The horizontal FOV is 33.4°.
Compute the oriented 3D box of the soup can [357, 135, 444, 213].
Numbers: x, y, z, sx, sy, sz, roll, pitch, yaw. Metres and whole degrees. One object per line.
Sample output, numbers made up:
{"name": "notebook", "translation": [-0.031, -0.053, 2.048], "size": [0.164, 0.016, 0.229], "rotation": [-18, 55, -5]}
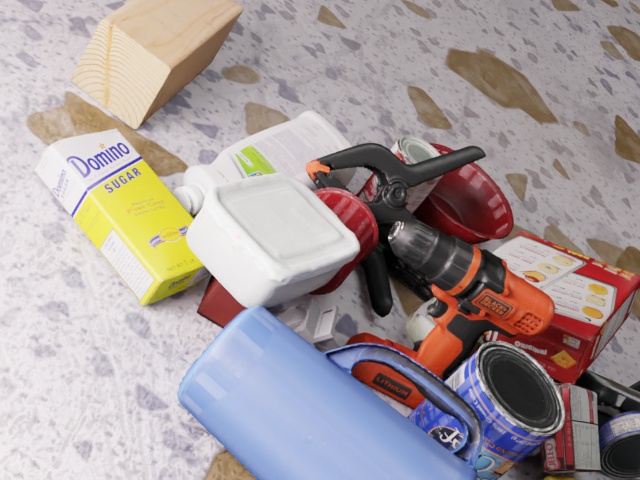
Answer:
{"name": "soup can", "translation": [0.093, -0.065, 1.259], "size": [0.068, 0.102, 0.068], "rotation": [24, 36, -19]}

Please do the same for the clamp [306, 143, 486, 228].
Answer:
{"name": "clamp", "translation": [0.081, -0.040, 1.172], "size": [0.209, 0.036, 0.164], "rotation": [10, 85, -22]}

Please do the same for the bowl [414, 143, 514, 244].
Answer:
{"name": "bowl", "translation": [0.166, -0.047, 1.351], "size": [0.162, 0.055, 0.162], "rotation": [25, 37, -21]}

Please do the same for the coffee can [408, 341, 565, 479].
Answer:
{"name": "coffee can", "translation": [0.146, 0.177, 1.005], "size": [0.102, 0.140, 0.103], "rotation": [25, 37, -21]}

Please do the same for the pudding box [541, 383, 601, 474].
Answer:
{"name": "pudding box", "translation": [0.262, 0.199, 1.119], "size": [0.113, 0.039, 0.090], "rotation": [22, 65, -58]}

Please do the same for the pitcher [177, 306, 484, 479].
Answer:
{"name": "pitcher", "translation": [0.009, 0.161, 0.897], "size": [0.243, 0.145, 0.149], "rotation": [40, 37, 6]}

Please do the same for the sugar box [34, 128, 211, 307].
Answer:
{"name": "sugar box", "translation": [-0.180, -0.026, 1.009], "size": [0.176, 0.048, 0.093], "rotation": [50, 36, 12]}

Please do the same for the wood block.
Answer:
{"name": "wood block", "translation": [-0.177, -0.220, 1.189], "size": [0.090, 0.091, 0.205], "rotation": [37, 35, -3]}

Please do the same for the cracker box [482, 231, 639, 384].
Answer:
{"name": "cracker box", "translation": [0.262, 0.074, 1.244], "size": [0.164, 0.072, 0.213], "rotation": [23, 28, 24]}

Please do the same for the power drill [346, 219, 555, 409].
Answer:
{"name": "power drill", "translation": [0.105, 0.076, 1.038], "size": [0.184, 0.188, 0.057], "rotation": [31, 37, -16]}

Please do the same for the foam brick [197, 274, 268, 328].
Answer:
{"name": "foam brick", "translation": [-0.076, 0.044, 1.023], "size": [0.053, 0.051, 0.078], "rotation": [32, 35, -13]}

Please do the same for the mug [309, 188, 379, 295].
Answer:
{"name": "mug", "translation": [-0.007, 0.001, 1.116], "size": [0.117, 0.093, 0.081], "rotation": [15, 35, 19]}

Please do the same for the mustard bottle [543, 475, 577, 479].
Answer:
{"name": "mustard bottle", "translation": [0.310, 0.296, 1.100], "size": [0.191, 0.058, 0.096], "rotation": [15, 30, -33]}

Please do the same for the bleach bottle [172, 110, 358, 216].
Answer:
{"name": "bleach bottle", "translation": [-0.068, -0.073, 1.155], "size": [0.103, 0.068, 0.250], "rotation": [44, 37, 20]}

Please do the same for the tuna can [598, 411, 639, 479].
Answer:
{"name": "tuna can", "translation": [0.349, 0.229, 1.188], "size": [0.086, 0.086, 0.034], "rotation": [24, 36, -22]}

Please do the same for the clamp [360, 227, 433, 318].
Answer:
{"name": "clamp", "translation": [0.072, 0.016, 1.208], "size": [0.120, 0.039, 0.171], "rotation": [10, 46, -49]}
